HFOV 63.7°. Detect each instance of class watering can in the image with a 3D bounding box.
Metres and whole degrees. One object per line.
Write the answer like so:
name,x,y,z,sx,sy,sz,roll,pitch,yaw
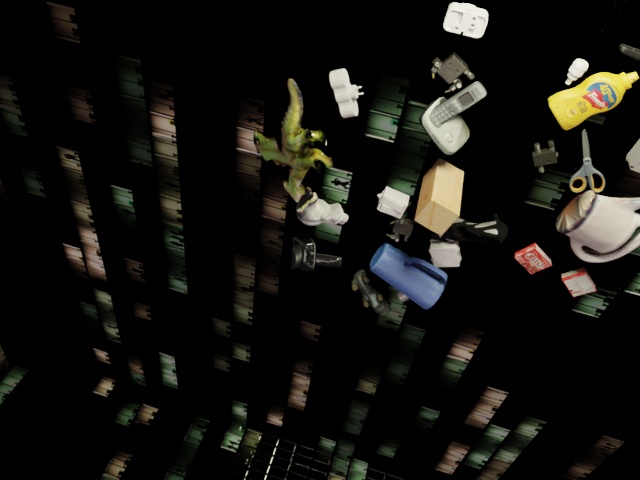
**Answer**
watering can,0.801,-0.066,1.401,0.224,0.106,0.340,26,135,-2

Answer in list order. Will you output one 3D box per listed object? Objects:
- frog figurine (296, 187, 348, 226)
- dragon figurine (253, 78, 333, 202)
frog figurine,0.005,-0.084,1.677,0.158,0.124,0.137,38,165,-25
dragon figurine,-0.105,-0.289,1.553,0.242,0.125,0.402,1,128,30
